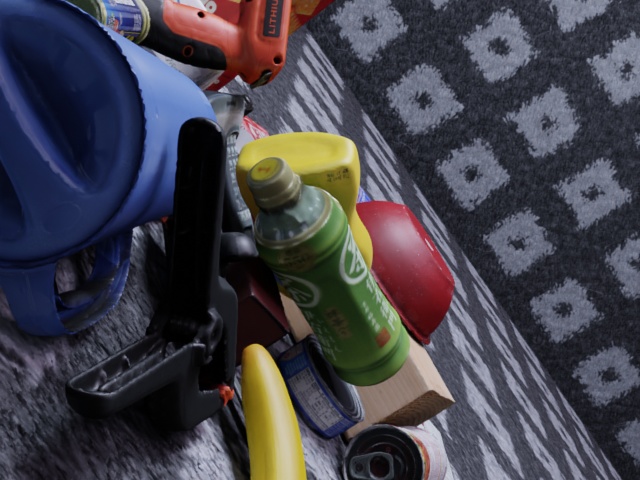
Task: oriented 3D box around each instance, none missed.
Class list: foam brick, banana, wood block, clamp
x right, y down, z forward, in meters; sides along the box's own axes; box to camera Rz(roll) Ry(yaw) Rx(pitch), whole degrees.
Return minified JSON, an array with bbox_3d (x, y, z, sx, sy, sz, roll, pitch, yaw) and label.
[{"bbox_3d":[-0.063,0.045,0.804,0.051,0.053,0.078,49,12,-36],"label":"foam brick"},{"bbox_3d":[-0.031,0.143,0.655,0.198,0.037,0.069,-90,160,-61],"label":"banana"},{"bbox_3d":[0.030,0.082,1.000,0.206,0.091,0.090,61,11,25],"label":"wood block"},{"bbox_3d":[-0.073,0.040,0.595,0.036,0.164,0.210,15,-19,12],"label":"clamp"},{"bbox_3d":[-0.079,0.012,0.730,0.039,0.120,0.171,5,35,-26],"label":"clamp"}]

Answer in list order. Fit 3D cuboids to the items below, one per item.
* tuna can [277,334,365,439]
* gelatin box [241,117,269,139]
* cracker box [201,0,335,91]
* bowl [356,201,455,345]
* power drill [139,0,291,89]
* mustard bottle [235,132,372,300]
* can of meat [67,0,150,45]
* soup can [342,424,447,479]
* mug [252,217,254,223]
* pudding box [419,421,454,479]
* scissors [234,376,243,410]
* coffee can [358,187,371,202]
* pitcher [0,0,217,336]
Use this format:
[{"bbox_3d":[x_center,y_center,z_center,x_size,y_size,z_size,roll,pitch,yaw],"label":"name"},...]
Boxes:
[{"bbox_3d":[0.001,0.124,0.900,0.086,0.034,0.086,53,11,-16],"label":"tuna can"},{"bbox_3d":[-0.074,-0.106,1.260,0.073,0.030,0.089,60,11,19],"label":"gelatin box"},{"bbox_3d":[-0.103,-0.259,1.088,0.164,0.214,0.072,61,14,24],"label":"cracker box"},{"bbox_3d":[0.082,0.019,1.024,0.162,0.055,0.162,55,10,-14],"label":"bowl"},{"bbox_3d":[-0.117,-0.203,0.849,0.057,0.187,0.184,170,-74,-73],"label":"power drill"},{"bbox_3d":[-0.006,0.001,0.891,0.058,0.096,0.191,-82,166,-47],"label":"mustard bottle"},{"bbox_3d":[-0.176,-0.139,0.723,0.057,0.102,0.084,55,13,-2],"label":"can of meat"},{"bbox_3d":[0.065,0.190,0.901,0.068,0.068,0.102,60,11,18],"label":"soup can"},{"bbox_3d":[-0.026,-0.046,1.100,0.117,0.081,0.093,-32,110,-82],"label":"mug"},{"bbox_3d":[0.092,0.205,1.055,0.090,0.039,0.113,52,13,-25],"label":"pudding box"},{"bbox_3d":[-0.021,0.164,0.735,0.096,0.016,0.202,46,15,-51],"label":"scissors"},{"bbox_3d":[0.037,0.011,1.209,0.140,0.103,0.103,51,12,-25],"label":"coffee can"},{"bbox_3d":[-0.134,-0.049,0.620,0.145,0.149,0.242,41,7,3],"label":"pitcher"}]
